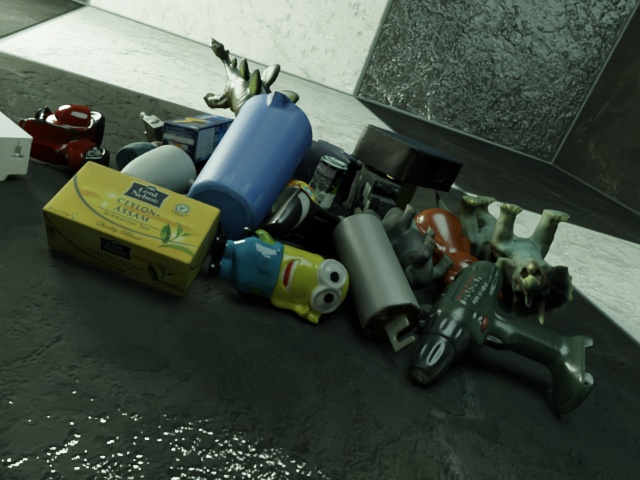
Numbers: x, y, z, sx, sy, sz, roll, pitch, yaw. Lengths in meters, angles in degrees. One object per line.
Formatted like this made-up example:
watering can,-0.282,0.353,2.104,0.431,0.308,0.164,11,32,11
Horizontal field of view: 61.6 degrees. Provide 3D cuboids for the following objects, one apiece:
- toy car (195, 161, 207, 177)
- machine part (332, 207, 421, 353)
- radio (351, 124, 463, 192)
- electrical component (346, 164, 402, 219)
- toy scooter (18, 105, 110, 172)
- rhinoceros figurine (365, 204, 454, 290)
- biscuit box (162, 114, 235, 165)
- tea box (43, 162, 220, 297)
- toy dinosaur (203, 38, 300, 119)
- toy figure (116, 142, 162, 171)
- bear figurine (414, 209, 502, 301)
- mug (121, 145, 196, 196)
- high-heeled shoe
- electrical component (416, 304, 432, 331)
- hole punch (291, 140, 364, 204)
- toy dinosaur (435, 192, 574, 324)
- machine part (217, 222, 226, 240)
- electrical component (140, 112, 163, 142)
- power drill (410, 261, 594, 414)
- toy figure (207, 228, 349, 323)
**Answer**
toy car,-0.198,-0.127,0.958,0.089,0.053,0.202,12,19,-7
machine part,0.071,0.046,0.719,0.079,0.079,0.243,10,41,-27
radio,0.181,-0.159,1.069,0.131,0.073,0.229,36,21,32
electrical component,0.100,-0.068,1.011,0.058,0.114,0.134,12,23,-14
toy scooter,-0.402,-0.161,0.829,0.135,0.075,0.184,7,30,-30
rhinoceros figurine,0.123,0.008,0.834,0.073,0.112,0.190,38,13,-36
biscuit box,-0.206,-0.180,0.936,0.063,0.059,0.203,13,18,5
tea box,-0.214,-0.014,0.624,0.170,0.068,0.098,19,45,-2
toy dinosaur,-0.121,-0.219,1.057,0.105,0.198,0.471,-14,72,-39
toy figure,-0.284,-0.140,0.907,0.064,0.057,0.154,31,18,6
bear figurine,0.206,0.043,0.889,0.120,0.132,0.196,11,42,-22
mug,-0.239,-0.082,0.797,0.110,0.080,0.107,33,34,11
high-heeled shoe,-0.002,-0.002,0.792,0.145,0.086,0.249,46,16,-3
electrical component,0.168,0.115,0.770,0.094,0.021,0.063,8,25,-30
hole punch,0.004,-0.134,1.089,0.142,0.115,0.092,32,32,25
toy dinosaur,0.311,0.022,0.967,0.131,0.192,0.405,8,8,-16
machine part,-0.196,-0.015,0.724,0.139,0.039,0.084,12,18,-18
electrical component,-0.298,-0.194,1.013,0.045,0.078,0.102,-26,40,-29
power drill,0.234,0.137,0.689,0.207,0.085,0.232,24,42,11
toy figure,-0.049,0.038,0.677,0.180,0.082,0.089,15,22,-9
